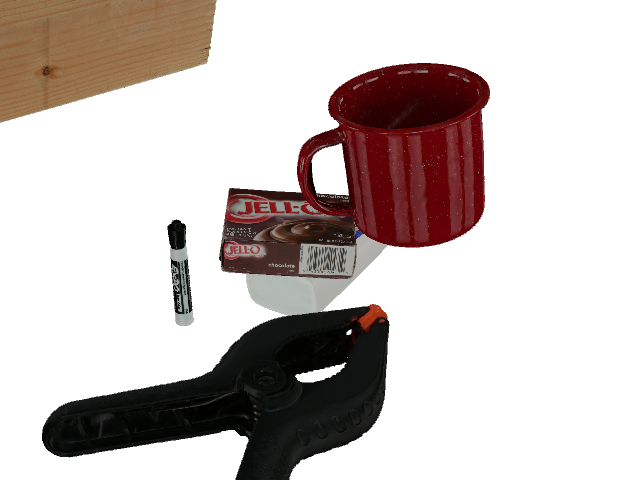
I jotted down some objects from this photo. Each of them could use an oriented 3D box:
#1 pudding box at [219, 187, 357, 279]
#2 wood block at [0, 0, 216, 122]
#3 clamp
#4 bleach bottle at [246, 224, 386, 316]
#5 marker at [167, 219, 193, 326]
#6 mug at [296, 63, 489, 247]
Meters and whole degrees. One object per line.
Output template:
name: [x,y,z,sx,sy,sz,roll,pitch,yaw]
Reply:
pudding box: [-0.027,-0.007,0.913,0.113,0.039,0.090,5,31,-4]
wood block: [-0.192,-0.174,0.843,0.205,0.091,0.090,-24,54,-35]
clamp: [-0.022,0.082,0.475,0.171,0.039,0.120,-25,49,-30]
bleach bottle: [0.020,0.004,1.320,0.103,0.068,0.250,16,36,28]
marker: [-0.145,0.034,1.105,0.020,0.121,0.020,-1,29,0]
mug: [0.044,-0.046,0.630,0.117,0.081,0.093,-15,32,-10]
